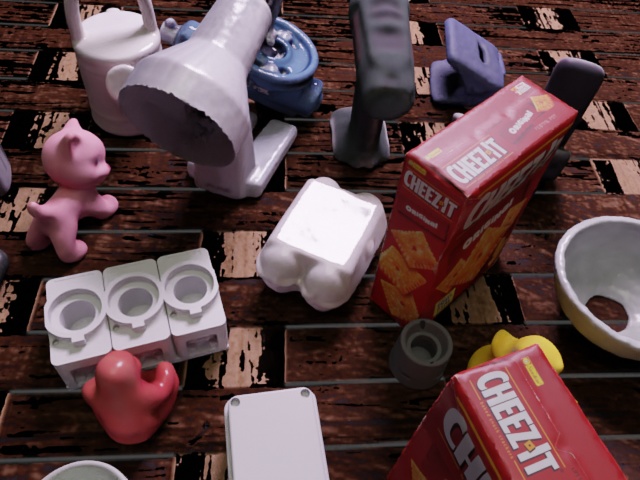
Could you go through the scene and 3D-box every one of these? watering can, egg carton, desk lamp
[{"bbox_3d":[-0.232,-0.221,0.671,0.101,0.194,0.172,-31,62,-26],"label":"watering can"},{"bbox_3d":[0.006,0.002,0.606,0.107,0.069,0.150,22,54,10],"label":"egg carton"},{"bbox_3d":[-0.106,-0.142,0.613,0.117,0.213,0.203,19,53,9],"label":"desk lamp"}]

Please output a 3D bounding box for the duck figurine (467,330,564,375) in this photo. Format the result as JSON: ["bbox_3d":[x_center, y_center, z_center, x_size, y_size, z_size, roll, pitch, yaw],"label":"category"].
[{"bbox_3d":[0.193,0.124,0.524,0.104,0.086,0.078,37,58,21],"label":"duck figurine"}]

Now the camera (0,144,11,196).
[{"bbox_3d":[-0.429,-0.116,0.629,0.143,0.101,0.136,-8,54,-12],"label":"camera"}]

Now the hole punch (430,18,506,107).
[{"bbox_3d":[0.213,-0.250,0.806,0.101,0.091,0.108,7,52,-1],"label":"hole punch"}]

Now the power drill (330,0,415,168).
[{"bbox_3d":[0.059,-0.201,0.678,0.075,0.208,0.229,-1,53,-6],"label":"power drill"}]

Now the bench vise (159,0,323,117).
[{"bbox_3d":[-0.094,-0.247,0.690,0.207,0.220,0.121,-3,53,-8],"label":"bench vise"}]

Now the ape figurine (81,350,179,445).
[{"bbox_3d":[-0.162,0.124,0.481,0.078,0.092,0.076,5,53,-2],"label":"ape figurine"}]

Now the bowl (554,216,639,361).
[{"bbox_3d":[0.315,0.060,0.592,0.167,0.075,0.167,3,53,-4],"label":"bowl"}]

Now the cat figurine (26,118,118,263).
[{"bbox_3d":[-0.262,-0.061,0.594,0.067,0.118,0.128,15,53,5],"label":"cat figurine"}]

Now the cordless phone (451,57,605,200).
[{"bbox_3d":[0.235,-0.147,0.671,0.147,0.185,0.094,19,53,9],"label":"cordless phone"}]
